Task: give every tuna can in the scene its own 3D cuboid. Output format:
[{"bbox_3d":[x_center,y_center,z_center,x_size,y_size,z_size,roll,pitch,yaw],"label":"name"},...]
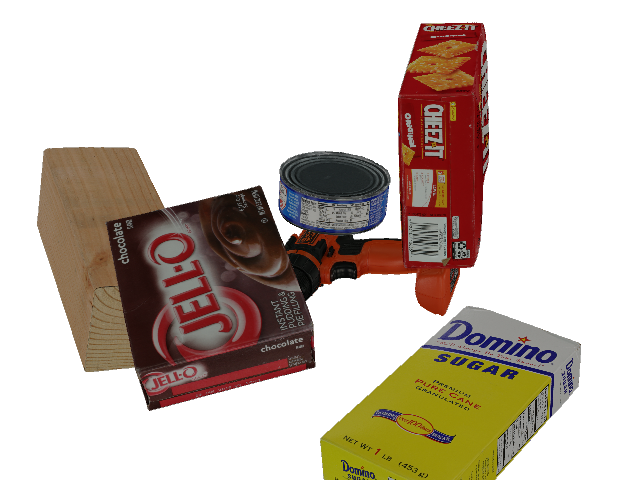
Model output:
[{"bbox_3d":[0.010,-0.037,0.825,0.086,0.034,0.086,3,28,-2],"label":"tuna can"}]

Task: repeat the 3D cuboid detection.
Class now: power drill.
[{"bbox_3d":[0.045,0.033,1.118,0.188,0.057,0.184,6,31,17],"label":"power drill"}]

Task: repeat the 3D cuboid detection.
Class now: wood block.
[{"bbox_3d":[-0.183,0.010,0.941,0.090,0.091,0.206,-3,37,-26],"label":"wood block"}]

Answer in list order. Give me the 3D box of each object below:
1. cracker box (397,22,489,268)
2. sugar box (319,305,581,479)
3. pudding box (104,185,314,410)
[{"bbox_3d":[0.118,-0.094,0.985,0.072,0.164,0.213,1,27,11],"label":"cracker box"},{"bbox_3d":[0.090,0.111,0.701,0.093,0.048,0.175,19,41,34],"label":"sugar box"},{"bbox_3d":[-0.060,0.028,0.565,0.090,0.039,0.113,-13,44,-10],"label":"pudding box"}]
